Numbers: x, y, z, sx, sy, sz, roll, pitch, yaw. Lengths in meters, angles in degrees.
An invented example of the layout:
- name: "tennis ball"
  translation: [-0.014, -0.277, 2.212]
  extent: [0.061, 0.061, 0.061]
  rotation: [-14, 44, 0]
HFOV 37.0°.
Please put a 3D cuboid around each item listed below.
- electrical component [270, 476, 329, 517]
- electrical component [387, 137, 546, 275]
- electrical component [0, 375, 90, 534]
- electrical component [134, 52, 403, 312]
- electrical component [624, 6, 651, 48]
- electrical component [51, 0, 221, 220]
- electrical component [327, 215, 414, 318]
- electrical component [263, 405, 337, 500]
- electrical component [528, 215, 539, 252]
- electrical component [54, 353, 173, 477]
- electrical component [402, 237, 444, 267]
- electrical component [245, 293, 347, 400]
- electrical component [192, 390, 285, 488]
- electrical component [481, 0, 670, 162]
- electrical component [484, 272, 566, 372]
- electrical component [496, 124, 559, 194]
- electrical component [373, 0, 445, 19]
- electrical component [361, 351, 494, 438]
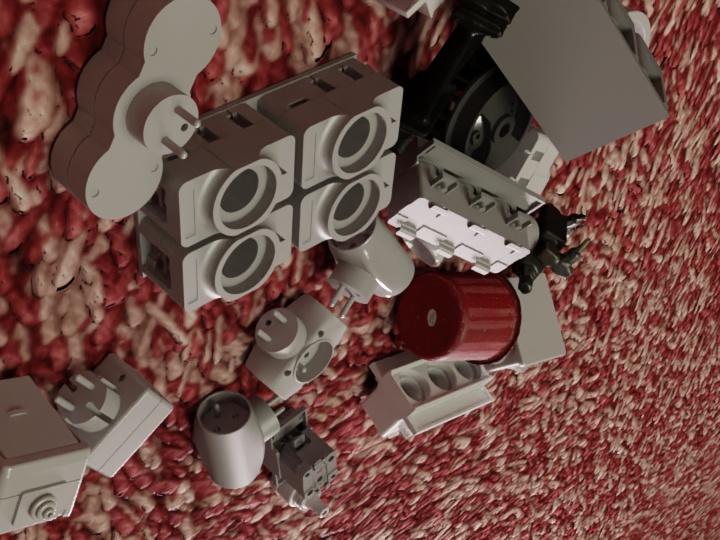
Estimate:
- name: "electrical component"
  translation: [-0.053, 0.204, 0.989]
  extent: [0.035, 0.061, 0.035]
  rotation: [-34, 144, -29]
- name: "electrical component"
  translation: [0.078, -0.048, 0.850]
  extent: [0.121, 0.063, 0.079]
  rotation: [23, 139, -32]
- name: "electrical component"
  translation: [-0.211, 0.113, 0.653]
  extent: [0.062, 0.096, 0.061]
  rotation: [-6, 125, -50]
- name: "electrical component"
  translation: [-0.056, -0.059, 0.720]
  extent: [0.186, 0.060, 0.105]
  rotation: [-30, 142, -33]
- name: "electrical component"
  translation: [0.192, -0.183, 0.924]
  extent: [0.108, 0.060, 0.108]
  rotation: [-34, 144, -29]
- name: "electrical component"
  translation: [-0.116, -0.088, 0.598]
  extent: [0.052, 0.074, 0.138]
  rotation: [2, 119, -54]
- name: "electrical component"
  translation: [0.000, 0.000, 0.853]
  extent: [0.079, 0.044, 0.077]
  rotation: [-59, 143, -15]
- name: "electrical component"
  translation: [-0.053, 0.163, 0.945]
  extent: [0.042, 0.064, 0.081]
  rotation: [-36, 145, -28]
- name: "electrical component"
  translation: [0.135, -0.038, 1.016]
  extent: [0.065, 0.044, 0.044]
  rotation: [12, 112, -51]
- name: "electrical component"
  translation: [-0.177, 0.092, 0.724]
  extent: [0.065, 0.047, 0.076]
  rotation: [-48, 149, -8]
- name: "electrical component"
  translation: [0.069, -0.037, 0.924]
  extent: [0.055, 0.045, 0.045]
  rotation: [-44, 148, -14]
- name: "electrical component"
  translation: [-0.057, 0.054, 0.848]
  extent: [0.077, 0.044, 0.079]
  rotation: [-50, 149, -5]
- name: "electrical component"
  translation: [-0.093, 0.128, 0.876]
  extent: [0.079, 0.044, 0.077]
  rotation: [-35, 145, -28]
- name: "electrical component"
  translation: [0.159, -0.168, 0.812]
  extent: [0.089, 0.061, 0.150]
  rotation: [-23, 127, 28]
- name: "electrical component"
  translation: [0.157, 0.053, 1.087]
  extent: [0.048, 0.099, 0.100]
  rotation: [-19, 173, 38]
- name: "electrical component"
  translation: [0.131, -0.087, 0.951]
  extent: [0.056, 0.050, 0.089]
  rotation: [6, 117, -55]
- name: "electrical component"
  translation: [0.041, -0.211, 0.715]
  extent: [0.081, 0.042, 0.063]
  rotation: [-46, 145, -13]
- name: "electrical component"
  translation: [0.064, 0.118, 1.054]
  extent: [0.121, 0.078, 0.063]
  rotation: [-14, 154, -46]
